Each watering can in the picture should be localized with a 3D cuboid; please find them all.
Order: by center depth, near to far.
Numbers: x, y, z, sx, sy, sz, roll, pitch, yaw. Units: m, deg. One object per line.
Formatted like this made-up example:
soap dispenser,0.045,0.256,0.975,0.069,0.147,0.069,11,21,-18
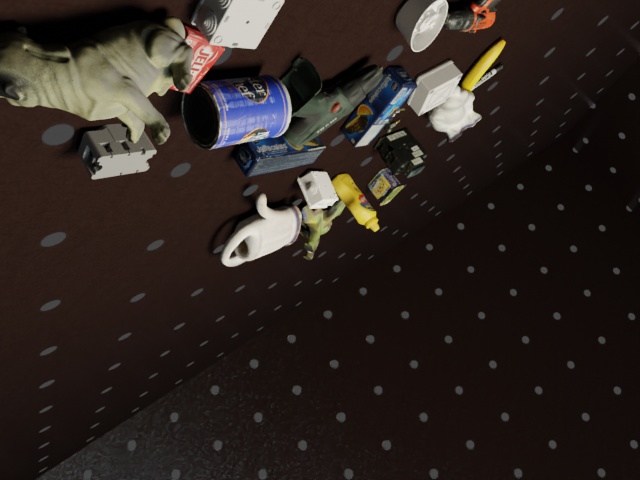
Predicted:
watering can,-0.137,-0.035,1.332,0.227,0.105,0.341,-24,163,-39

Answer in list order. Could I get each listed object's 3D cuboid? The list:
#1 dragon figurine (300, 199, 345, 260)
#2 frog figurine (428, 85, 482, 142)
dragon figurine,0.005,-0.081,1.600,0.246,0.122,0.403,-48,173,-22
frog figurine,0.364,-0.376,1.444,0.136,0.126,0.157,-23,132,26
